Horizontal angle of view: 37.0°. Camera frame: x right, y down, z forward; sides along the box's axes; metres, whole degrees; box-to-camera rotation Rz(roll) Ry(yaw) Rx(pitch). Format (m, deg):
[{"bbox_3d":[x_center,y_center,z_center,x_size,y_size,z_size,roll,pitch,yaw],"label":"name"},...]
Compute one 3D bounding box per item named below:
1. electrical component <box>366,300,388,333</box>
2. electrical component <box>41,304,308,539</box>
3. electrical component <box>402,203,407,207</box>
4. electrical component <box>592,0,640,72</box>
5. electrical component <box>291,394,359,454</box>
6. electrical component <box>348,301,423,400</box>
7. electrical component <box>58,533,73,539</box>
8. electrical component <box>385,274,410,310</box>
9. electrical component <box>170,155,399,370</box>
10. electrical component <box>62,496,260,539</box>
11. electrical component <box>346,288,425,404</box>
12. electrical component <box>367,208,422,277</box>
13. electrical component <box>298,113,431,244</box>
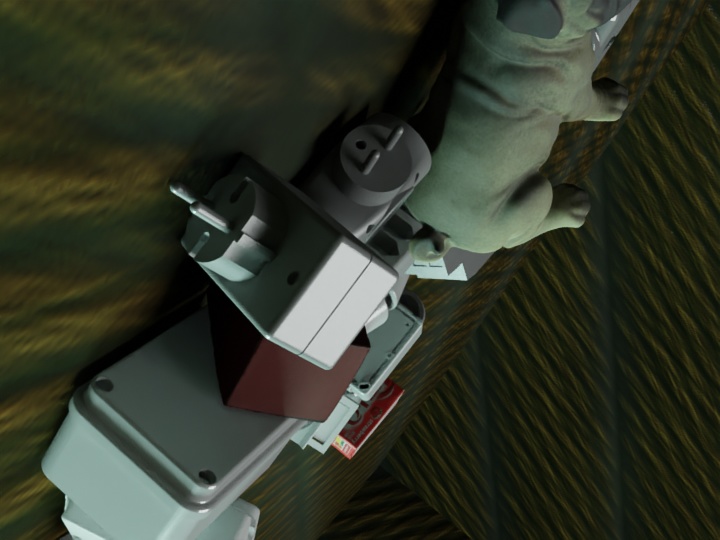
[{"bbox_3d":[-0.012,0.039,0.805,0.055,0.045,0.045,-45,168,-36],"label":"electrical component"},{"bbox_3d":[-0.079,0.071,0.501,0.057,0.078,0.113,-55,171,31],"label":"electrical component"},{"bbox_3d":[0.044,-0.069,0.683,0.062,0.043,0.043,-53,171,-5],"label":"electrical component"},{"bbox_3d":[0.156,-0.177,0.790,0.059,0.054,0.095,-43,167,-44],"label":"electrical component"},{"bbox_3d":[-0.047,0.082,0.727,0.042,0.081,0.064,-54,-167,6],"label":"electrical component"},{"bbox_3d":[0.002,0.067,0.925,0.096,0.062,0.061,-51,170,-9],"label":"electrical component"},{"bbox_3d":[-0.172,0.209,0.614,0.108,0.060,0.108,-51,170,-12],"label":"electrical component"},{"bbox_3d":[0.026,-0.007,0.833,0.065,0.044,0.044,-53,172,-30],"label":"electrical component"},{"bbox_3d":[-0.041,-0.012,0.416,0.076,0.083,0.047,33,96,-42],"label":"electrical component"},{"bbox_3d":[-0.104,0.136,0.563,0.048,0.100,0.099,-63,176,-25],"label":"electrical component"},{"bbox_3d":[0.003,0.082,1.012,0.138,0.052,0.073,-46,169,-33],"label":"electrical component"},{"bbox_3d":[0.000,0.000,0.711,0.065,0.047,0.076,-46,169,-35],"label":"electrical component"},{"bbox_3d":[0.003,-0.047,0.542,0.077,0.044,0.079,-48,178,-26],"label":"electrical component"}]
